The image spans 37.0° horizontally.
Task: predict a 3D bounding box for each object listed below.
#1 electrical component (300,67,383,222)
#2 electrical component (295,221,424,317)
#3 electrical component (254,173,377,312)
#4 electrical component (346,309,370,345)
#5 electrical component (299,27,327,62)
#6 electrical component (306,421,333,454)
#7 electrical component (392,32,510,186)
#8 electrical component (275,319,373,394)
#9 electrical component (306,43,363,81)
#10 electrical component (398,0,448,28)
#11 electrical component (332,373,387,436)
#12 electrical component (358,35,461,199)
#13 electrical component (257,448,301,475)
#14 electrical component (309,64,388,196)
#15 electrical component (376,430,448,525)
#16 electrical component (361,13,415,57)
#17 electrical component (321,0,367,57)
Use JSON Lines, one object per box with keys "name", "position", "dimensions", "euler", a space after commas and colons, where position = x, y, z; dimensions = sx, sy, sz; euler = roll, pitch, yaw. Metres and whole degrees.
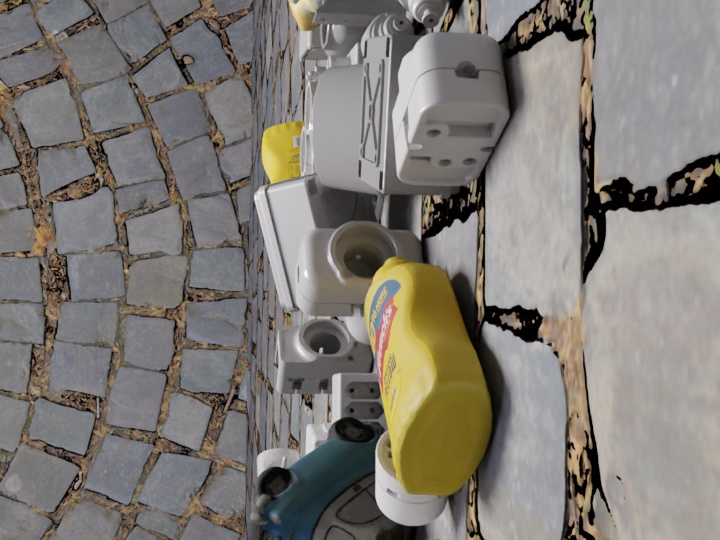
{"name": "electrical component", "position": [-0.021, -0.111, 1.083], "dimensions": [0.186, 0.060, 0.105], "euler": [-99, 14, -46]}
{"name": "electrical component", "position": [0.000, 0.000, 0.838], "dimensions": [0.059, 0.095, 0.053], "euler": [108, 160, -60]}
{"name": "electrical component", "position": [-0.031, -0.030, 0.930], "dimensions": [0.109, 0.056, 0.108], "euler": [-24, -78, -60]}
{"name": "electrical component", "position": [0.017, 0.030, 0.905], "dimensions": [0.065, 0.044, 0.044], "euler": [115, 155, -56]}
{"name": "electrical component", "position": [-0.028, -0.256, 1.132], "dimensions": [0.096, 0.062, 0.061], "euler": [-171, 83, -80]}
{"name": "electrical component", "position": [-0.019, 0.187, 1.027], "dimensions": [0.061, 0.062, 0.096], "euler": [-140, 52, -78]}
{"name": "electrical component", "position": [0.053, -0.100, 0.659], "dimensions": [0.095, 0.054, 0.059], "euler": [110, 158, -63]}
{"name": "electrical component", "position": [-0.036, 0.085, 1.060], "dimensions": [0.050, 0.089, 0.055], "euler": [-99, 14, -46]}
{"name": "electrical component", "position": [-0.011, -0.175, 0.979], "dimensions": [0.083, 0.076, 0.047], "euler": [178, 93, -80]}
{"name": "electrical component", "position": [0.045, -0.199, 0.759], "dimensions": [0.040, 0.040, 0.078], "euler": [102, 166, -47]}
{"name": "electrical component", "position": [-0.002, 0.128, 0.983], "dimensions": [0.077, 0.047, 0.065], "euler": [145, 126, -77]}
{"name": "electrical component", "position": [0.035, -0.111, 0.763], "dimensions": [0.108, 0.056, 0.108], "euler": [-131, 43, -76]}
{"name": "electrical component", "position": [-0.073, 0.204, 1.018], "dimensions": [0.079, 0.044, 0.077], "euler": [104, 164, -53]}
{"name": "electrical component", "position": [-0.007, -0.115, 0.874], "dimensions": [0.108, 0.060, 0.108], "euler": [3, -90, -74]}
{"name": "electrical component", "position": [0.037, 0.141, 0.734], "dimensions": [0.055, 0.055, 0.047], "euler": [-100, 11, -49]}
{"name": "electrical component", "position": [0.026, -0.189, 0.873], "dimensions": [0.078, 0.040, 0.040], "euler": [159, 112, -79]}
{"name": "electrical component", "position": [-0.004, -0.230, 0.993], "dimensions": [0.095, 0.059, 0.053], "euler": [150, 120, -79]}
